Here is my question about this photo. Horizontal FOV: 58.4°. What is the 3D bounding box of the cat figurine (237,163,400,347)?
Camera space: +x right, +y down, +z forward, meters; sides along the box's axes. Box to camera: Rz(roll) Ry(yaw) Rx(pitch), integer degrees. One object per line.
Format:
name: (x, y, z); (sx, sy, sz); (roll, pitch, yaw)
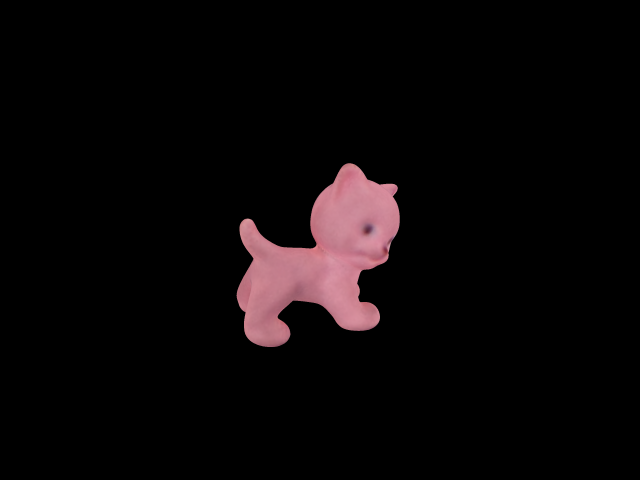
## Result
cat figurine: (0.004, 0.001, 0.400); (0.128, 0.118, 0.067); (-8, 26, -18)
